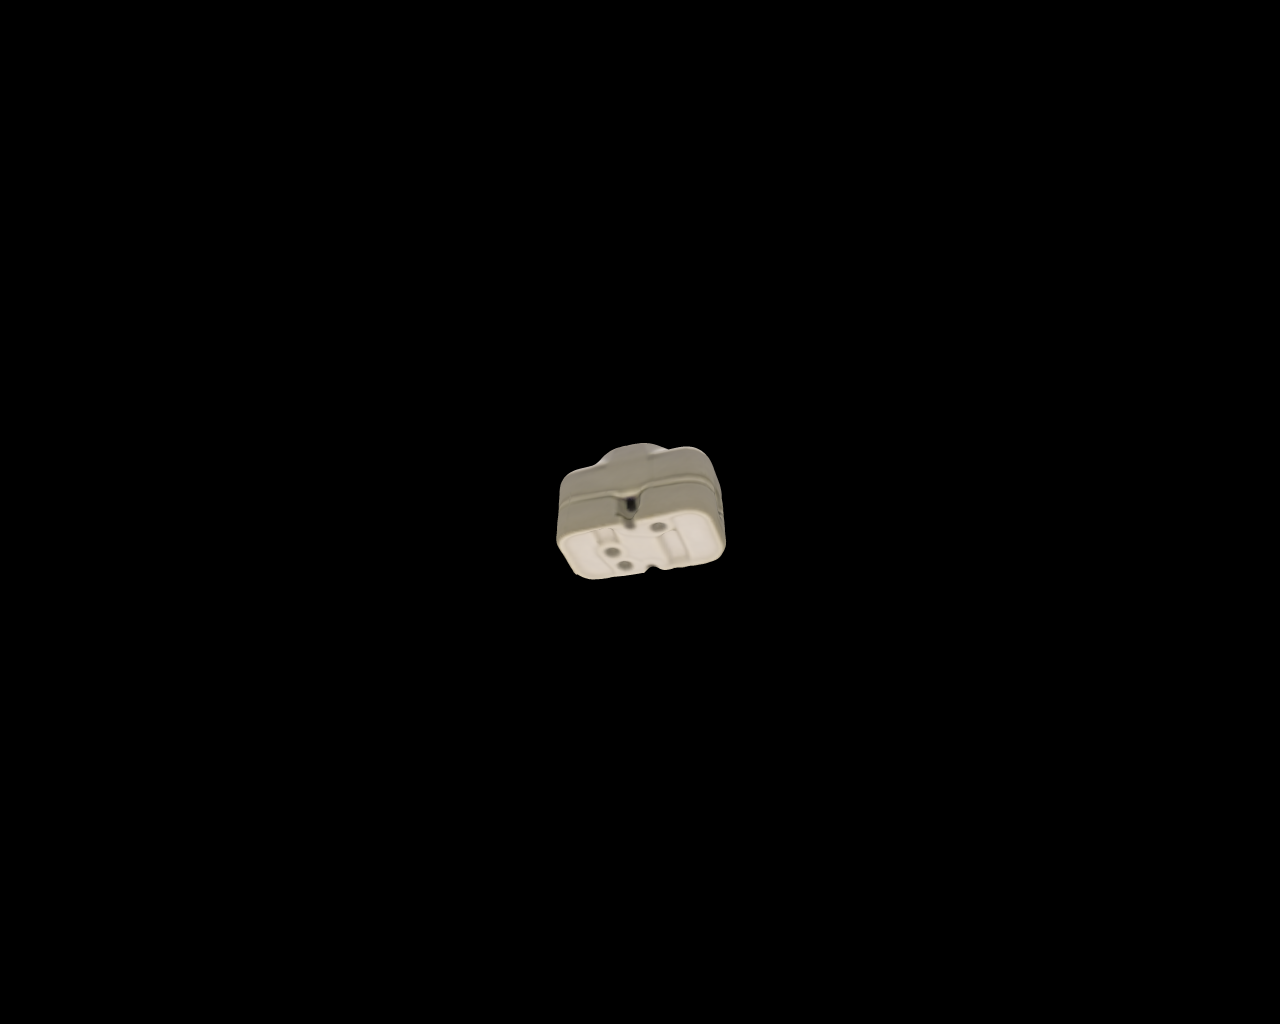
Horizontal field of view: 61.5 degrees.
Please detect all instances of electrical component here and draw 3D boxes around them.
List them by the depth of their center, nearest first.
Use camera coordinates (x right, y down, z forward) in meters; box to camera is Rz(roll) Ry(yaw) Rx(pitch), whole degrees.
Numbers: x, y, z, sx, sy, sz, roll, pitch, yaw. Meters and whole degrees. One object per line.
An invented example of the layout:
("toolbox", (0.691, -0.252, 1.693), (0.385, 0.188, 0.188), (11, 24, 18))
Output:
("electrical component", (0.001, -0.003, 0.650), (0.095, 0.059, 0.053), (-11, -39, 13))
